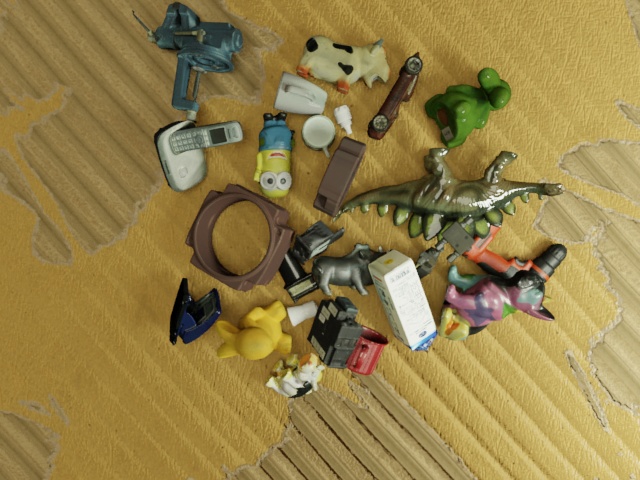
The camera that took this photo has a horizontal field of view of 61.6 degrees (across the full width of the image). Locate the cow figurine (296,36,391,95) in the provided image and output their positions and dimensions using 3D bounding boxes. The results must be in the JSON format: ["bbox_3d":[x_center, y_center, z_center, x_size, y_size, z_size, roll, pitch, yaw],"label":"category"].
[{"bbox_3d":[0.058,-0.382,1.152,0.195,0.085,0.127,20,101,1],"label":"cow figurine"}]

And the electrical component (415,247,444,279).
[{"bbox_3d":[0.221,0.049,1.168,0.045,0.102,0.078,33,70,-4],"label":"electrical component"}]

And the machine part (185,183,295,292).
[{"bbox_3d":[-0.173,-0.006,1.158,0.201,0.087,0.201,28,96,14],"label":"machine part"}]

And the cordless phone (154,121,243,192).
[{"bbox_3d":[-0.250,-0.189,1.155,0.184,0.089,0.146,-9,125,-1],"label":"cordless phone"}]

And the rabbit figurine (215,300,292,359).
[{"bbox_3d":[-0.143,0.202,1.150,0.162,0.173,0.121,-1,98,-2],"label":"rabbit figurine"}]

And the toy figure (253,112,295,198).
[{"bbox_3d":[-0.095,-0.182,1.170,0.082,0.089,0.180,-3,85,14],"label":"toy figure"}]

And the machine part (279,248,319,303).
[{"bbox_3d":[-0.064,0.067,1.206,0.084,0.039,0.139,-32,94,12],"label":"machine part"}]

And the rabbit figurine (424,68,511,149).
[{"bbox_3d":[0.328,-0.296,1.125,0.170,0.159,0.121,-29,83,-12],"label":"rabbit figurine"}]

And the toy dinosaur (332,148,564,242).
[{"bbox_3d":[0.255,-0.092,1.131,0.472,0.105,0.198,3,86,21],"label":"toy dinosaur"}]

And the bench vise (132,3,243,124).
[{"bbox_3d":[-0.280,-0.376,1.146,0.224,0.129,0.240,9,90,4],"label":"bench vise"}]

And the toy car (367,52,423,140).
[{"bbox_3d":[0.164,-0.303,1.148,0.053,0.089,0.202,31,93,0],"label":"toy car"}]

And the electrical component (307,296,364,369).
[{"bbox_3d":[0.035,0.191,1.158,0.058,0.115,0.134,11,111,-31],"label":"electrical component"}]

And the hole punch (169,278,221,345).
[{"bbox_3d":[-0.277,0.160,1.178,0.092,0.142,0.115,17,109,-25],"label":"hole punch"}]

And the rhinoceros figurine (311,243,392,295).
[{"bbox_3d":[0.075,0.061,1.177,0.190,0.073,0.112,-7,98,-8],"label":"rhinoceros figurine"}]

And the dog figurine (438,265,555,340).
[{"bbox_3d":[0.368,0.141,1.122,0.219,0.108,0.191,10,119,15],"label":"dog figurine"}]

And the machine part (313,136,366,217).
[{"bbox_3d":[0.040,-0.132,1.125,0.056,0.179,0.179,24,94,2],"label":"machine part"}]

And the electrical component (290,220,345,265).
[{"bbox_3d":[-0.002,-0.004,1.174,0.119,0.074,0.048,-36,73,-28],"label":"electrical component"}]

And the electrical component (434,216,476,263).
[{"bbox_3d":[0.278,-0.003,1.073,0.094,0.021,0.063,-45,83,14],"label":"electrical component"}]

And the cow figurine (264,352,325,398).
[{"bbox_3d":[-0.040,0.300,1.166,0.098,0.167,0.068,41,51,-13],"label":"cow figurine"}]

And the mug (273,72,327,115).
[{"bbox_3d":[-0.038,-0.309,1.150,0.107,0.109,0.080,13,89,-13],"label":"mug"}]
